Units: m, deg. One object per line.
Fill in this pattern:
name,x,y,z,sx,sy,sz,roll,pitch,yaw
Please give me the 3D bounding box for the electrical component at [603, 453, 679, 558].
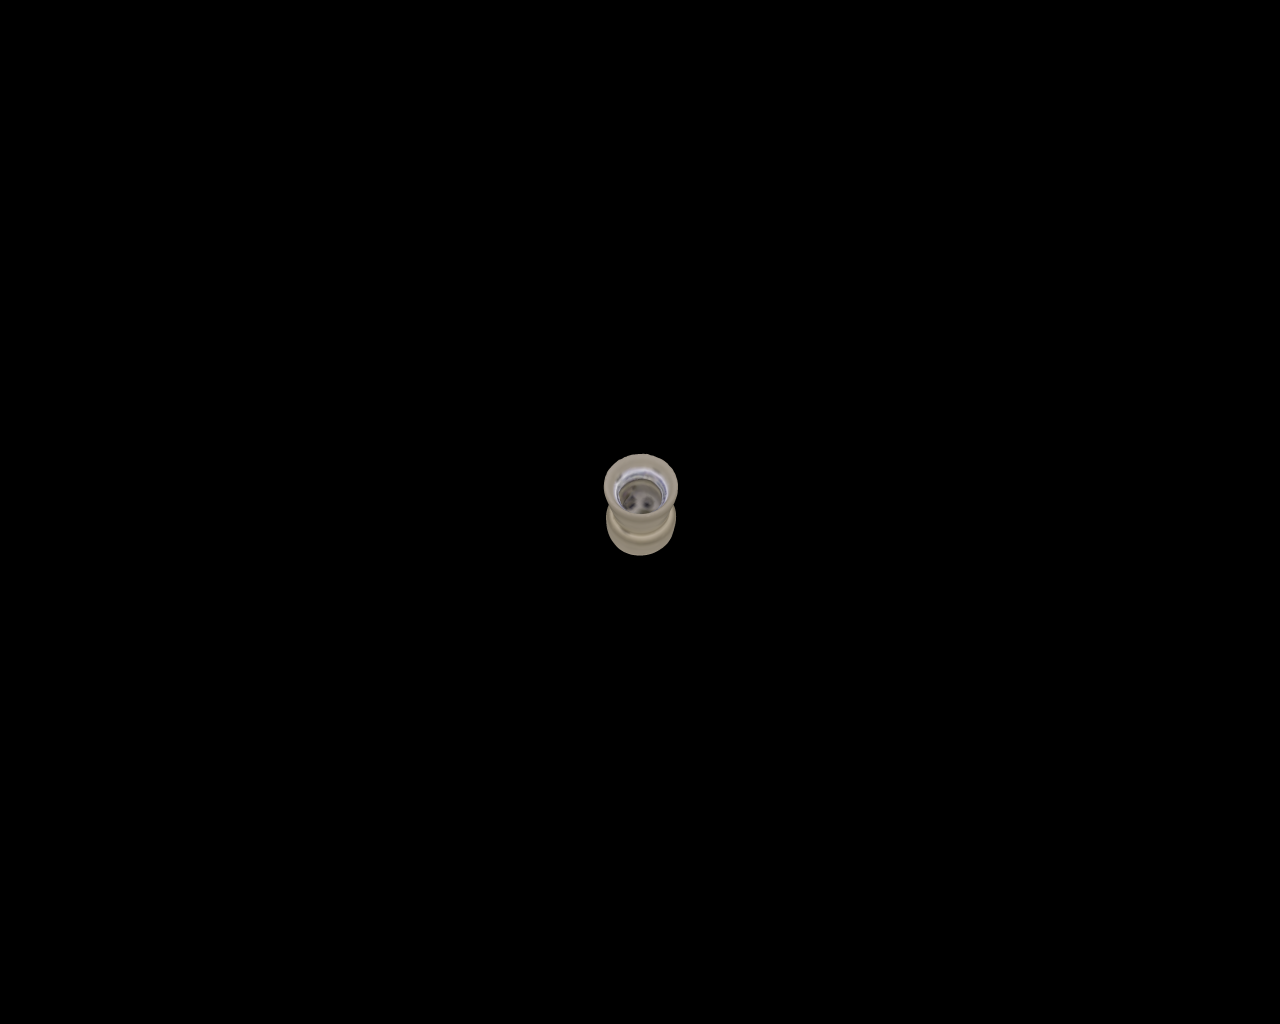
electrical component,0.001,-0.003,0.650,0.045,0.045,0.055,0,-30,0
